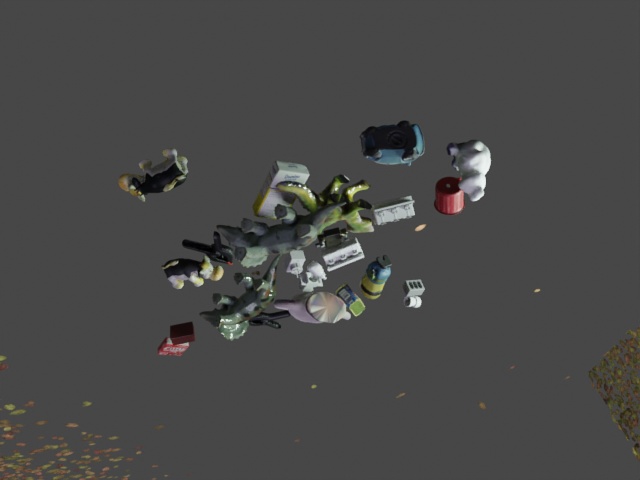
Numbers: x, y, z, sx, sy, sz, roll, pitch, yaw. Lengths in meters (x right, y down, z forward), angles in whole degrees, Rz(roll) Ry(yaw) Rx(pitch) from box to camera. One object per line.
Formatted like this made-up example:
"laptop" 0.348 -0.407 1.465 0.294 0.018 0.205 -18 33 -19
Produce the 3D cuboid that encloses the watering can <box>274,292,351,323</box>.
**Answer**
"watering can" 0.013 0.242 1.809 0.346 0.105 0.223 13 166 -30

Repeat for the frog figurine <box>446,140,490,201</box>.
"frog figurine" 0.431 -0.195 1.431 0.123 0.163 0.134 -16 142 -6

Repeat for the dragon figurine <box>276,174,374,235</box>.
"dragon figurine" 0.004 -0.073 1.441 0.410 0.125 0.238 6 142 -34
